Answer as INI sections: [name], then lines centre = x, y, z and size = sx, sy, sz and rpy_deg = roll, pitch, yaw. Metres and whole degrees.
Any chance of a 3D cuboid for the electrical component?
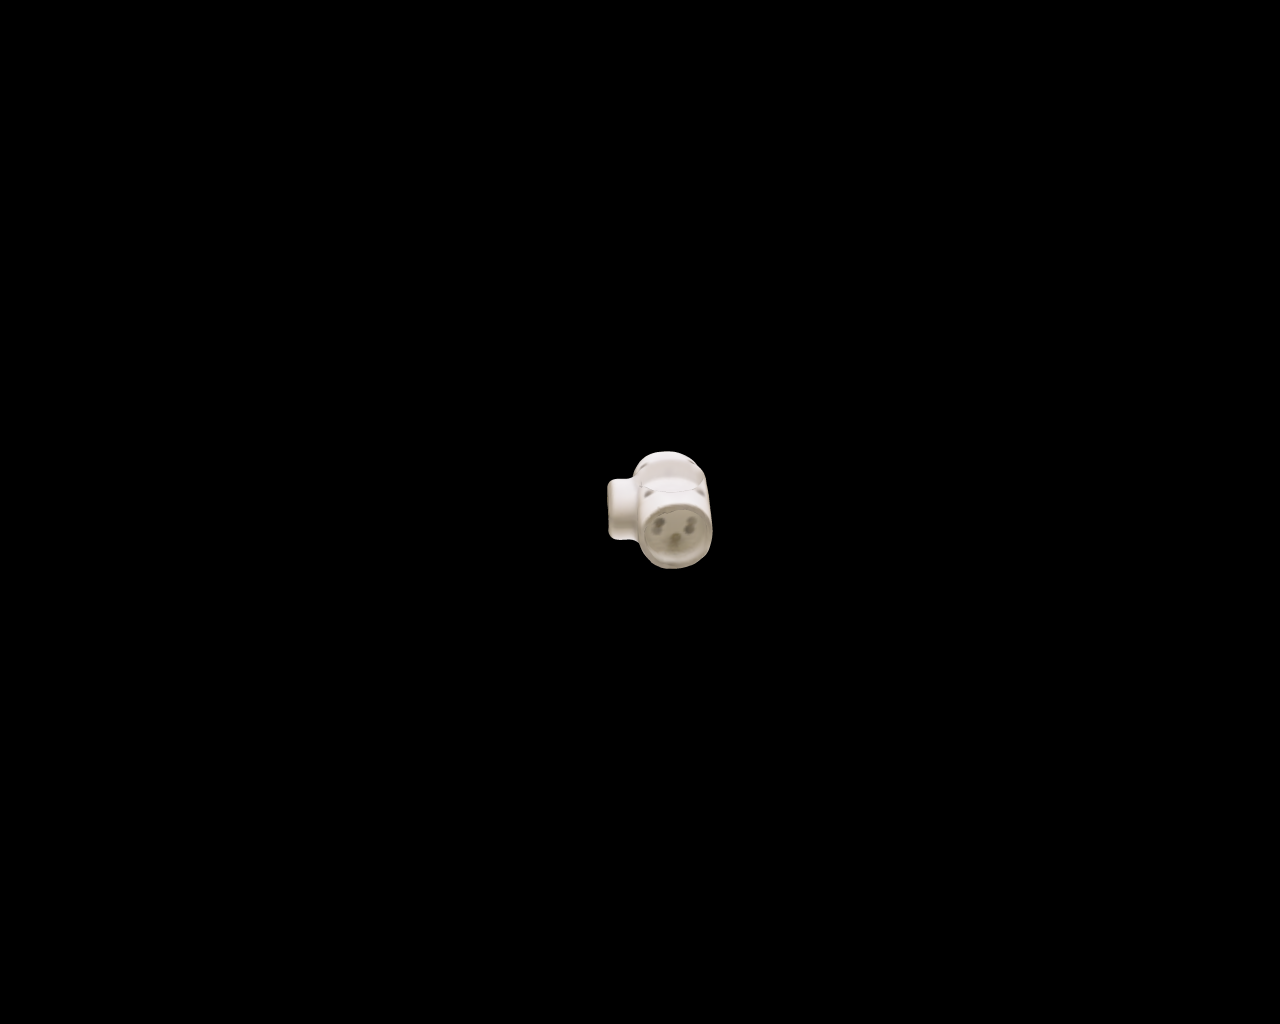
[electrical component]
centre = 0.001, -0.003, 0.650
size = 0.079, 0.044, 0.077
rpy_deg = -2, 27, -3
